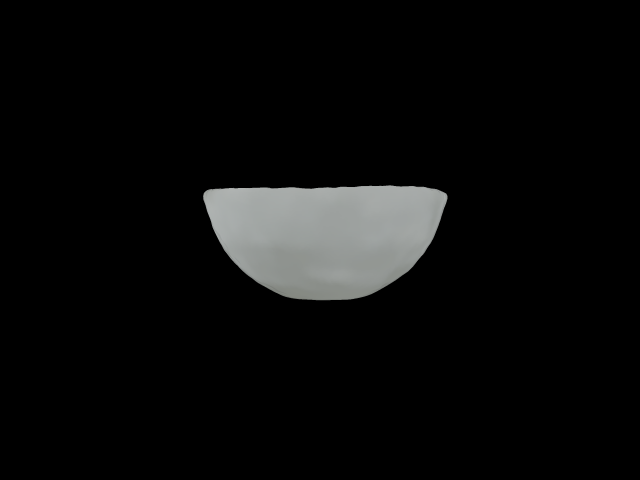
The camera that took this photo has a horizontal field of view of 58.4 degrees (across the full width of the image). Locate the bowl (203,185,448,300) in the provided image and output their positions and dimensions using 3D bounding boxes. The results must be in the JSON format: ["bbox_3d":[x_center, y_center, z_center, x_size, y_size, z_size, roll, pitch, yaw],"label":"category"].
[{"bbox_3d":[0.004,0.001,0.400,0.167,0.075,0.167,0,3,0],"label":"bowl"}]
